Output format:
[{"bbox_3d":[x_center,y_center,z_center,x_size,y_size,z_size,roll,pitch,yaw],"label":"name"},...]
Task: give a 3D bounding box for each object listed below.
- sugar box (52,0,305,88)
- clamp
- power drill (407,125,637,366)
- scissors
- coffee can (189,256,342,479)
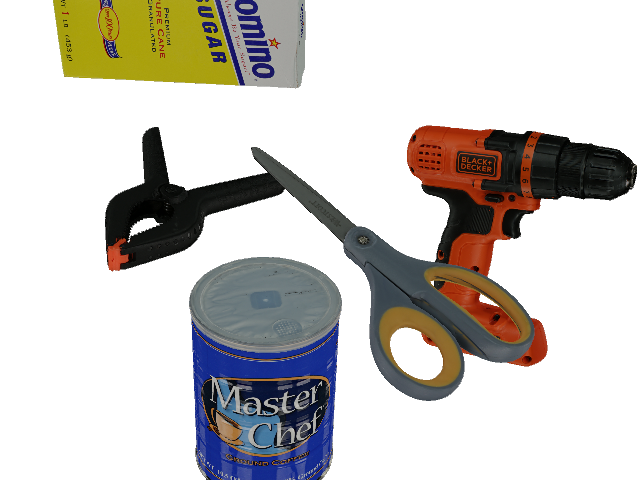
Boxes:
[{"bbox_3d":[-0.100,-0.162,0.767,0.176,0.093,0.048,4,35,7],"label":"sugar box"},{"bbox_3d":[-0.153,-0.042,1.046,0.165,0.036,0.209,24,41,21],"label":"clamp"},{"bbox_3d":[0.155,0.003,0.869,0.185,0.188,0.057,10,15,28],"label":"power drill"},{"bbox_3d":[0.019,0.018,0.586,0.202,0.016,0.096,29,52,17],"label":"scissors"},{"bbox_3d":[-0.039,0.097,0.753,0.103,0.140,0.103,2,32,-1],"label":"coffee can"}]
